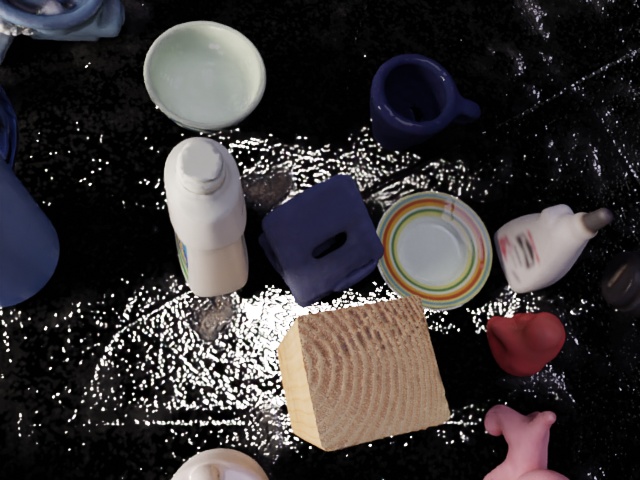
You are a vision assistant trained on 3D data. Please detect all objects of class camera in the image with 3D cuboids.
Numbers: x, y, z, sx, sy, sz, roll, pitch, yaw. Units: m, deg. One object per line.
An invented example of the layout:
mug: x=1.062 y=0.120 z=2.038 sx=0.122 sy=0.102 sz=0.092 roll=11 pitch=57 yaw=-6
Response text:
camera: x=0.384 y=0.042 z=0.608 sx=0.137 sy=0.100 sz=0.143 roll=19 pitch=72 yaw=-3

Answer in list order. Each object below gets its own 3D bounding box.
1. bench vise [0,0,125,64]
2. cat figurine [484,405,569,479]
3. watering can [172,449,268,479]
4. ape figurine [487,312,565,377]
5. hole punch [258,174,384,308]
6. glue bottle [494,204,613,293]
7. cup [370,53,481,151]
bench vise: x=-0.297 y=-0.240 z=0.520 sx=0.208 sy=0.219 sz=0.121 roll=-30 pitch=80 yaw=-16
cat figurine: x=0.200 y=0.218 z=0.520 sx=0.067 sy=0.117 sz=0.128 roll=8 pitch=73 yaw=-6
watering can: x=-0.086 y=0.222 z=0.434 sx=0.173 sy=0.194 sz=0.101 roll=-30 pitch=80 yaw=-15
ape figurine: x=0.211 y=0.096 z=0.570 sx=0.078 sy=0.092 sz=0.076 roll=24 pitch=72 yaw=-1
hole punch: x=0.005 y=0.002 z=0.565 sx=0.109 sy=0.091 sz=0.101 roll=-31 pitch=81 yaw=-16
glue bottle: x=0.227 y=0.000 z=0.558 sx=0.037 sy=0.173 sz=0.078 roll=-16 pitch=77 yaw=-13
cup: x=0.104 y=-0.135 z=0.618 sx=0.118 sy=0.095 sz=0.092 roll=11 pitch=73 yaw=-5
